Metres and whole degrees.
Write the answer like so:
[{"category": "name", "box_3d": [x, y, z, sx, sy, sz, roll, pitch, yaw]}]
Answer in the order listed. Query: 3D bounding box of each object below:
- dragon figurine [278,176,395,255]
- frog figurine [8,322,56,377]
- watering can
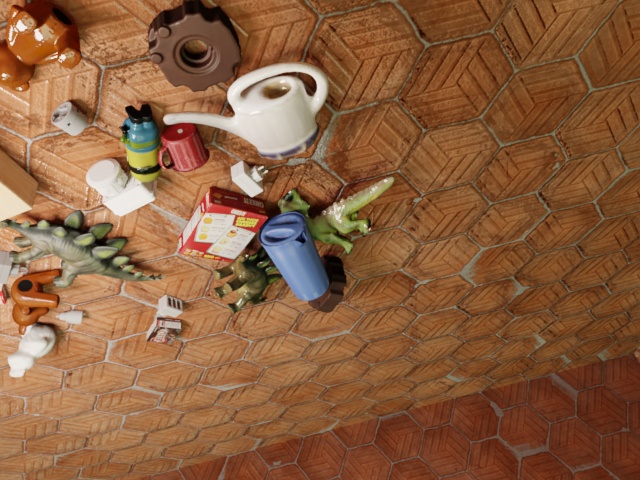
[{"category": "dragon figurine", "box_3d": [0.004, -0.071, 1.418, 0.242, 0.125, 0.402, 16, -48, -22]}, {"category": "frog figurine", "box_3d": [-0.881, 0.339, 1.580, 0.135, 0.163, 0.121, -38, -43, 27]}, {"category": "watering can", "box_3d": [-0.138, -0.264, 1.120, 0.347, 0.106, 0.219, -20, -38, 5]}]
